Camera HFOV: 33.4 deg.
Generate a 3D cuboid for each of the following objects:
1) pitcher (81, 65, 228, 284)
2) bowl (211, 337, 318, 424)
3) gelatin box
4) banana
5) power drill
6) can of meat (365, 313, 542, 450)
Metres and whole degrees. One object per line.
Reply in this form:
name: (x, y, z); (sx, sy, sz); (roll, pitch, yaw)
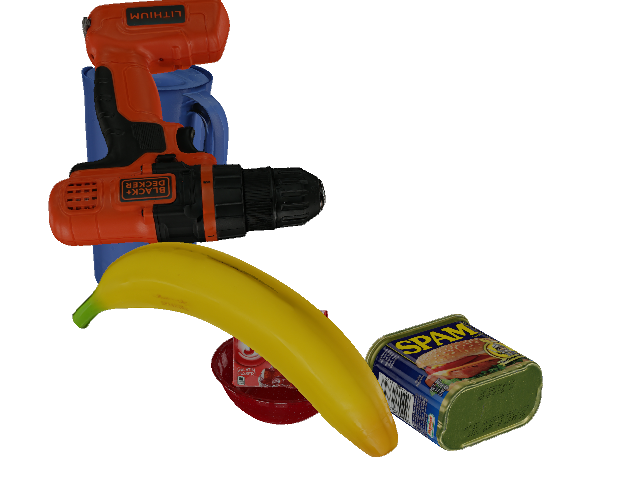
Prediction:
pitcher: (-0.176, -0.062, 1.124); (0.145, 0.243, 0.149); (0, 23, -10)
bowl: (-0.046, 0.164, 1.235); (0.162, 0.055, 0.162); (2, 25, -1)
gelatin box: (-0.038, 0.102, 1.014); (0.089, 0.073, 0.030); (3, 13, 4)
banana: (-0.042, 0.045, 0.563); (0.198, 0.070, 0.037); (21, 27, 21)
power drill: (-0.095, -0.083, 0.748); (0.184, 0.187, 0.057); (-4, -31, -5)
can of meat: (0.096, 0.101, 0.764); (0.101, 0.057, 0.084); (-13, 27, -34)
